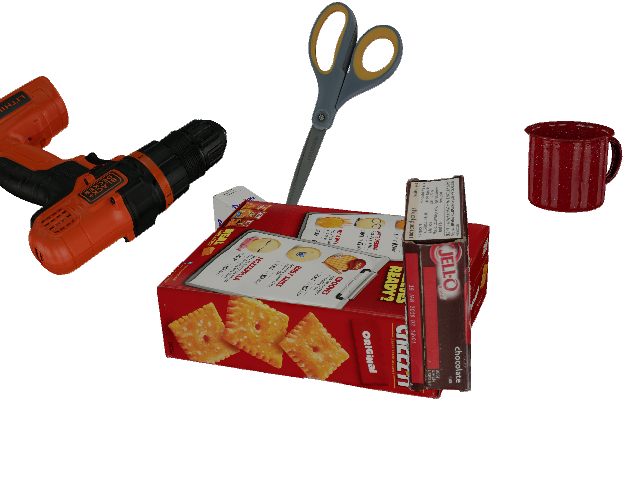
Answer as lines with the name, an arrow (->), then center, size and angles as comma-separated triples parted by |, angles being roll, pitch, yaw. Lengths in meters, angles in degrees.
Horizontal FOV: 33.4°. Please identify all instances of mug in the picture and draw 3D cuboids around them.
mug -> 0.275, -0.081, 1.149 | 0.117, 0.081, 0.093 | -11, 20, -26

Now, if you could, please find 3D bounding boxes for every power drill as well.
power drill -> -0.194, -0.069, 0.872 | 0.188, 0.057, 0.184 | 31, 56, 34

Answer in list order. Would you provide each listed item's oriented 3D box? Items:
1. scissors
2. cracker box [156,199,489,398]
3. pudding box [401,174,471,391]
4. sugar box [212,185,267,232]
scissors -> 0.022, -0.117, 0.972 | 0.096, 0.202, 0.016 | 4, -4, 14
cracker box -> 0.008, 0.039, 0.818 | 0.214, 0.072, 0.164 | 7, 27, 19
pudding box -> 0.067, 0.021, 0.612 | 0.039, 0.090, 0.113 | -1, 21, 5
sugar box -> -0.043, 0.020, 1.107 | 0.048, 0.093, 0.176 | -24, 42, -30
